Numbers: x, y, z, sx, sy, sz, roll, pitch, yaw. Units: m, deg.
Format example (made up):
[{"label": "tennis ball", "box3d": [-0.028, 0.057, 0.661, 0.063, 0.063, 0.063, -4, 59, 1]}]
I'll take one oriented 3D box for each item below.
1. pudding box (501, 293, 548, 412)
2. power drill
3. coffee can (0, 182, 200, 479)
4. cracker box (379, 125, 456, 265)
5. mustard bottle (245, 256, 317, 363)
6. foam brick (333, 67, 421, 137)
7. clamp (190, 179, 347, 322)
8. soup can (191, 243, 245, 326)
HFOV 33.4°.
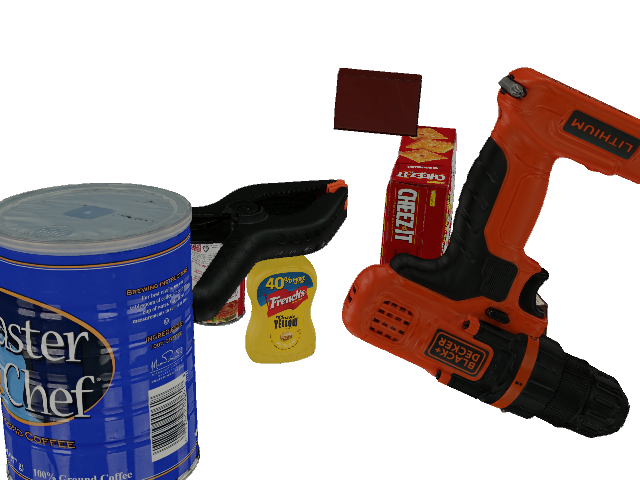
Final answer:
[{"label": "pudding box", "box3d": [0.151, 0.076, 0.868, 0.039, 0.090, 0.113, -4, 16, -6]}, {"label": "power drill", "box3d": [0.129, 0.010, 0.613, 0.184, 0.188, 0.057, 24, 13, -10]}, {"label": "coffee can", "box3d": [-0.115, 0.051, 0.549, 0.103, 0.140, 0.103, 0, 18, 0]}, {"label": "cracker box", "box3d": [0.112, -0.025, 1.223, 0.072, 0.164, 0.213, 6, 23, 8]}, {"label": "mustard bottle", "box3d": [-0.052, 0.071, 1.452, 0.096, 0.192, 0.058, -5, 23, -16]}, {"label": "foam brick", "box3d": [0.052, -0.126, 0.972, 0.078, 0.051, 0.053, 6, 16, 4]}, {"label": "clamp", "box3d": [-0.067, -0.010, 0.799, 0.165, 0.036, 0.209, 24, 34, 36]}, {"label": "soup can", "box3d": [-0.113, 0.030, 1.130, 0.068, 0.102, 0.068, 2, 24, -1]}]
